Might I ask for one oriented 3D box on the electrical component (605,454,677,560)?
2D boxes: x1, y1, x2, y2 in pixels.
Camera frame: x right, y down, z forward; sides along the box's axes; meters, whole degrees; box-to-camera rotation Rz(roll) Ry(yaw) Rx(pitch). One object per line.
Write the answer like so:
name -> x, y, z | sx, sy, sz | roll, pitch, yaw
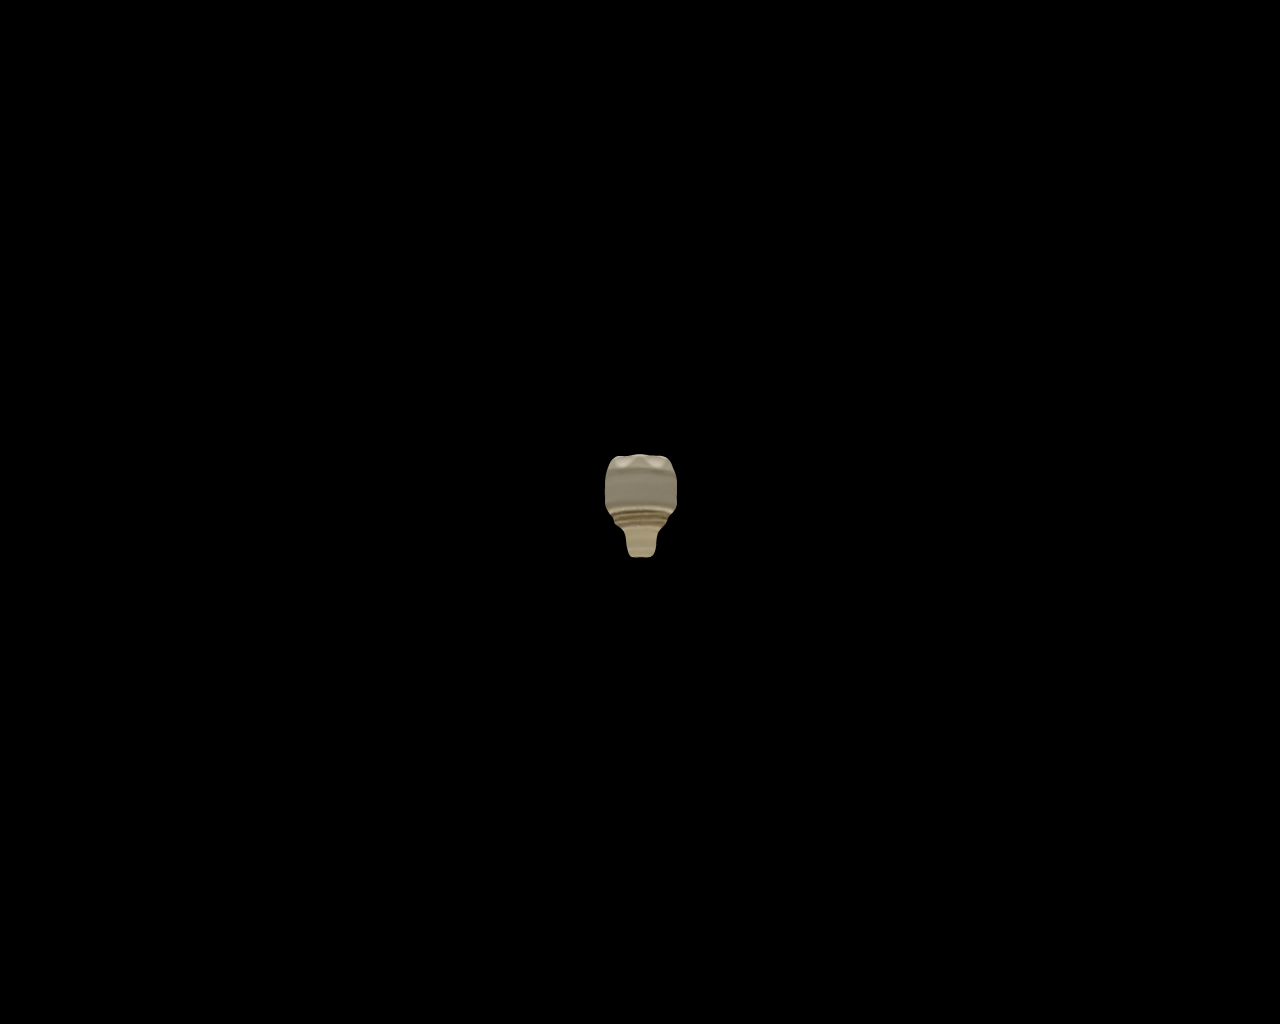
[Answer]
electrical component -> 0.001, -0.003, 0.650 | 0.043, 0.062, 0.043 | 0, -7, 0
